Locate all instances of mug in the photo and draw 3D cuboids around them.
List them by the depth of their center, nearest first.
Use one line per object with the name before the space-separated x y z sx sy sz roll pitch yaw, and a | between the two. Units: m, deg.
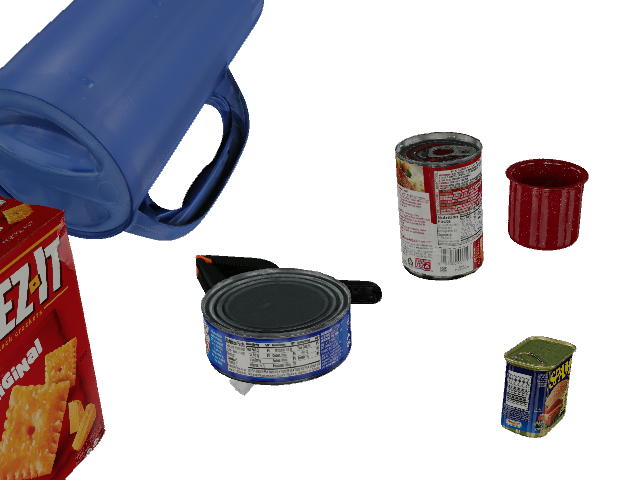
mug | 0.268 -0.044 1.241 0.093 0.081 0.117 21 34 39

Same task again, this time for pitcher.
pitcher | -0.128 -0.121 0.774 0.145 0.149 0.242 7 48 28

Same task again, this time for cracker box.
cracker box | -0.233 0.100 0.748 0.072 0.214 0.164 13 36 21

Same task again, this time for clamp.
clamp | -0.060 0.064 1.163 0.210 0.036 0.164 16 31 25

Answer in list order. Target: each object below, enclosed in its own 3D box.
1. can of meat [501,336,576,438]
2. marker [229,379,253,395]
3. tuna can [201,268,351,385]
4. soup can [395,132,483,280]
can of meat | 0.240 0.161 1.181 0.058 0.084 0.101 12 16 30
marker | -0.035 0.089 0.958 0.121 0.020 0.020 -47 19 -18
tuna can | -0.024 0.048 0.612 0.086 0.034 0.086 -2 23 1
soup can | 0.096 -0.027 0.852 0.068 0.102 0.068 -5 25 2
